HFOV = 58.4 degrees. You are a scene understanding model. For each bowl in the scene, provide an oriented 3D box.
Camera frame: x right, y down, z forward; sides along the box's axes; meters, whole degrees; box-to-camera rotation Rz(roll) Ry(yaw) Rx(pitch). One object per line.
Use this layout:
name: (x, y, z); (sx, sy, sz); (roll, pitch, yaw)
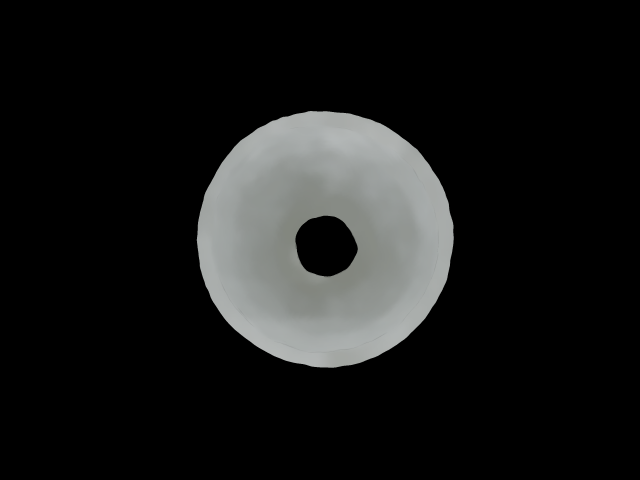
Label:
bowl: (0.004, 0.001, 0.400); (0.167, 0.075, 0.167); (0, 82, 0)
